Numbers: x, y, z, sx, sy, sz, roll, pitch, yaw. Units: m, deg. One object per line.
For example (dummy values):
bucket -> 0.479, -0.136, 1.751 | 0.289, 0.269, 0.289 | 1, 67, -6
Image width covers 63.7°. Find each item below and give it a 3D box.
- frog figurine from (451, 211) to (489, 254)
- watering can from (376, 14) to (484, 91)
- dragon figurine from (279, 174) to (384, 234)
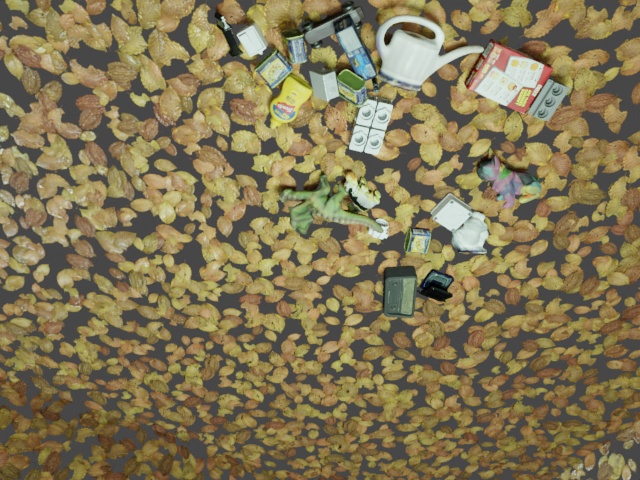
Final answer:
frog figurine -> 0.574, -0.029, 1.971 | 0.137, 0.122, 0.160 | 2, 88, 11
watering can -> 0.324, -0.567, 1.611 | 0.347, 0.106, 0.220 | 13, 124, -16
dragon figurine -> 0.006, -0.092, 1.821 | 0.245, 0.416, 0.119 | -34, 143, -20
